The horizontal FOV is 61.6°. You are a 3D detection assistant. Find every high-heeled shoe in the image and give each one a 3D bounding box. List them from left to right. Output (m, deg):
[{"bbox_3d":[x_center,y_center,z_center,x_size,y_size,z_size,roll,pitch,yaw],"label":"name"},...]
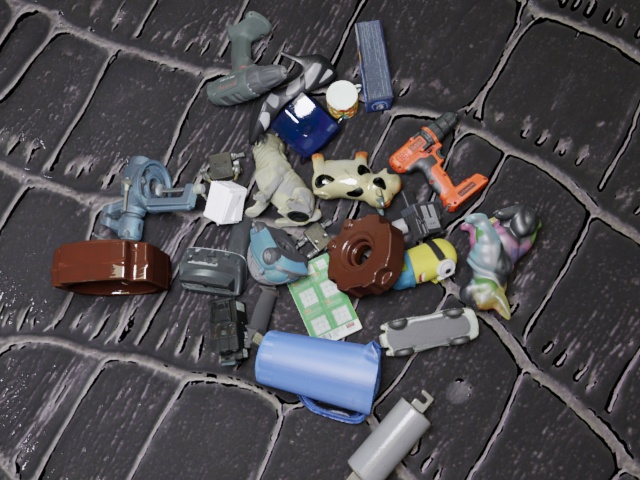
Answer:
[{"bbox_3d":[-0.064,-0.317,1.242,0.145,0.086,0.248,20,101,-23],"label":"high-heeled shoe"}]

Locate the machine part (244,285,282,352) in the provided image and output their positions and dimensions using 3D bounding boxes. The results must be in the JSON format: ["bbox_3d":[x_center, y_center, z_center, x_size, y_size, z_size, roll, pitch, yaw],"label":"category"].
[{"bbox_3d":[-0.120,0.166,1.129,0.039,0.084,0.139,2,68,31],"label":"machine part"}]

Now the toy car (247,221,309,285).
[{"bbox_3d":[-0.106,0.040,1.134,0.103,0.109,0.162,-51,52,18],"label":"toy car"}]

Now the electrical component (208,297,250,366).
[{"bbox_3d":[-0.185,0.189,1.104,0.058,0.114,0.134,-9,75,5],"label":"electrical component"}]

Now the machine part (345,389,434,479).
[{"bbox_3d":[0.137,0.396,1.050,0.079,0.079,0.243,42,83,12],"label":"machine part"}]

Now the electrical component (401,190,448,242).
[{"bbox_3d":[0.215,-0.058,1.142,0.075,0.048,0.119,-5,74,-33],"label":"electrical component"}]

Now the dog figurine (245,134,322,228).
[{"bbox_3d":[-0.072,-0.137,1.182,0.172,0.121,0.190,22,59,-23],"label":"dog figurine"}]

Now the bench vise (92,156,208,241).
[{"bbox_3d":[-0.361,-0.083,1.169,0.241,0.128,0.223,-2,62,20],"label":"bench vise"}]

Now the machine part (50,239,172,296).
[{"bbox_3d":[-0.425,0.060,1.109,0.202,0.201,0.087,-3,76,5],"label":"machine part"}]

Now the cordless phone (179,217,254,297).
[{"bbox_3d":[-0.223,0.025,1.172,0.147,0.088,0.184,7,68,7],"label":"cordless phone"}]

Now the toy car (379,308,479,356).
[{"bbox_3d":[0.222,0.188,1.099,0.202,0.056,0.073,-12,83,4],"label":"toy car"}]

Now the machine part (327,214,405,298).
[{"bbox_3d":[0.090,0.031,1.095,0.179,0.056,0.179,-22,54,34],"label":"machine part"}]

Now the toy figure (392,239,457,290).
[{"bbox_3d":[0.196,0.052,1.118,0.180,0.082,0.089,-12,79,5],"label":"toy figure"}]

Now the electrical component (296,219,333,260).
[{"bbox_3d":[-0.002,-0.004,1.175,0.094,0.021,0.063,-38,78,-8],"label":"electrical component"}]

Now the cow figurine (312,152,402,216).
[{"bbox_3d":[0.079,-0.121,1.163,0.195,0.085,0.127,0,72,3],"label":"cow figurine"}]

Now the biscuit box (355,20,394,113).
[{"bbox_3d":[0.123,-0.396,1.230,0.063,0.059,0.202,-7,77,2],"label":"biscuit box"}]

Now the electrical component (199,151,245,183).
[{"bbox_3d":[-0.220,-0.162,1.218,0.102,0.045,0.078,-6,79,4],"label":"electrical component"}]

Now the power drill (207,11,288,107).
[{"bbox_3d":[-0.155,-0.406,1.214,0.232,0.086,0.207,-15,68,37],"label":"power drill"}]

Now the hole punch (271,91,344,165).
[{"bbox_3d":[-0.031,-0.251,1.185,0.142,0.092,0.116,-45,79,12],"label":"hole punch"}]

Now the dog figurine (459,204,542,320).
[{"bbox_3d":[0.369,0.051,1.092,0.192,0.108,0.219,-11,82,0],"label":"dog figurine"}]
